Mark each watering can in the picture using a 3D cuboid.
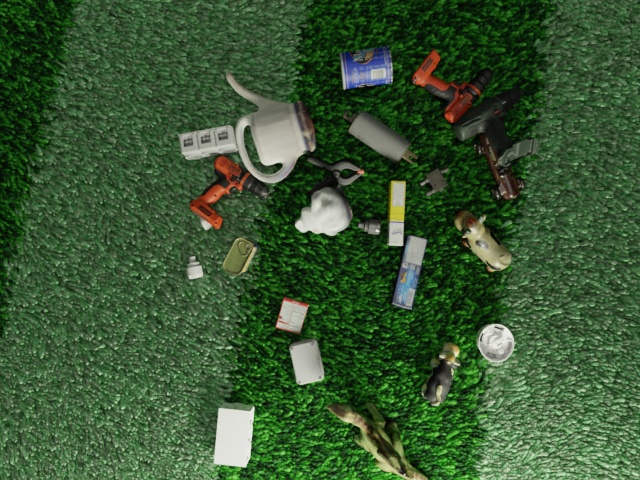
[{"bbox_3d":[-0.139,-0.339,1.463,0.224,0.104,0.349,-15,87,2],"label":"watering can"}]

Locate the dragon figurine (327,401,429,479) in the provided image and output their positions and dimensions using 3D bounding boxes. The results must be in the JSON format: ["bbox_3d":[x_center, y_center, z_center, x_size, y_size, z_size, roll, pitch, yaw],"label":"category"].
[{"bbox_3d":[0.180,0.556,1.326,0.412,0.241,0.122,42,87,6],"label":"dragon figurine"}]

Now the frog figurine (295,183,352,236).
[{"bbox_3d":[0.004,-0.072,1.431,0.160,0.125,0.134,-22,124,-4],"label":"frog figurine"}]
